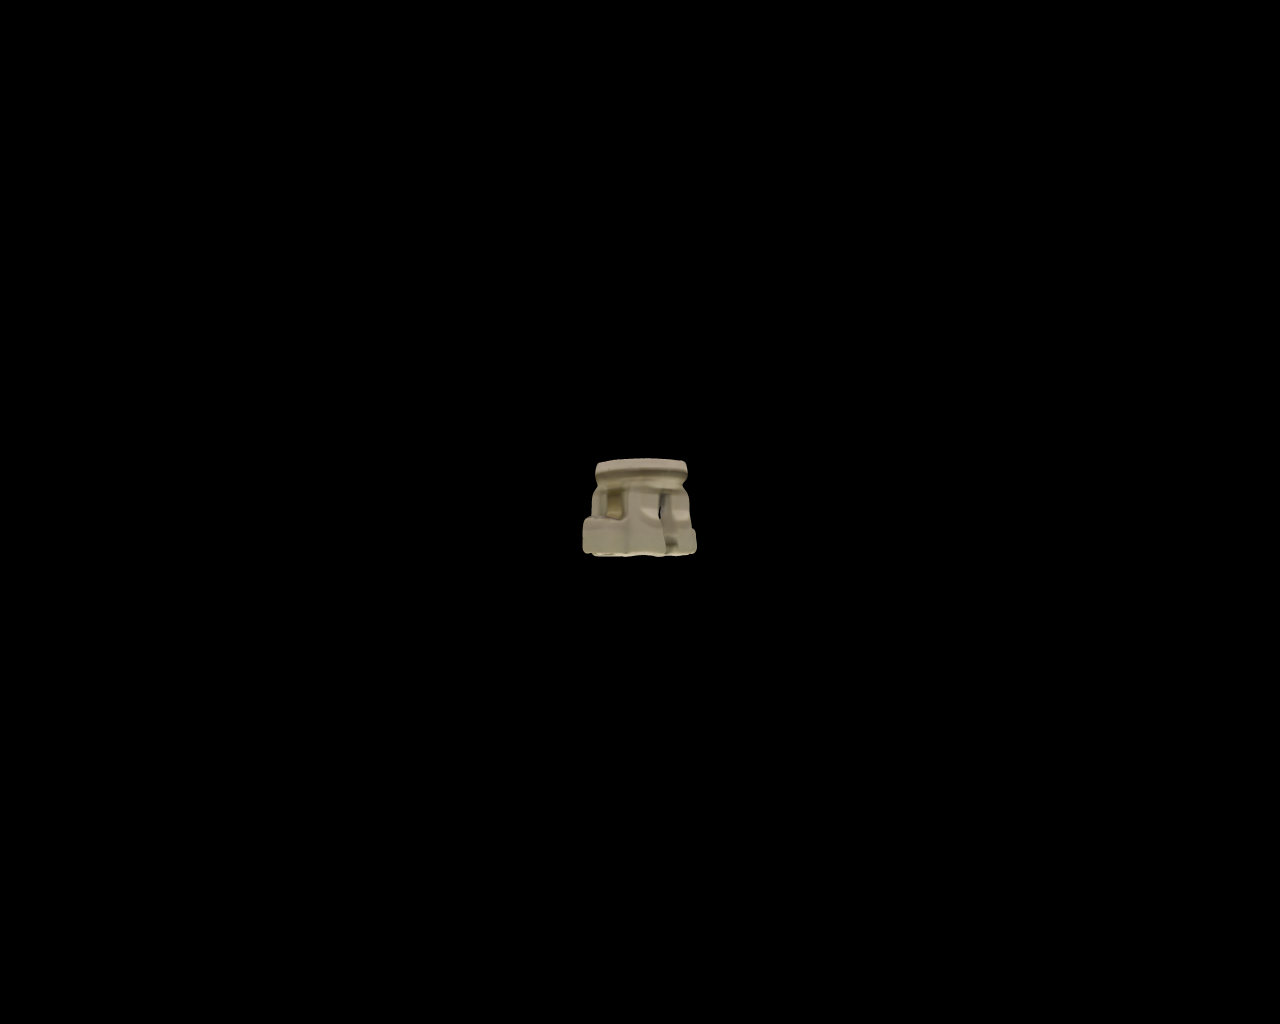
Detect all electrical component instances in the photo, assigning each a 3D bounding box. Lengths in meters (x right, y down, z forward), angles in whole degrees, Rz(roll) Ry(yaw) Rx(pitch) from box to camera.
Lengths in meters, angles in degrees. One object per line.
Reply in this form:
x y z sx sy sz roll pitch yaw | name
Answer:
0.001 -0.003 0.650 0.078 0.057 0.058 4 -6 -43 | electrical component
